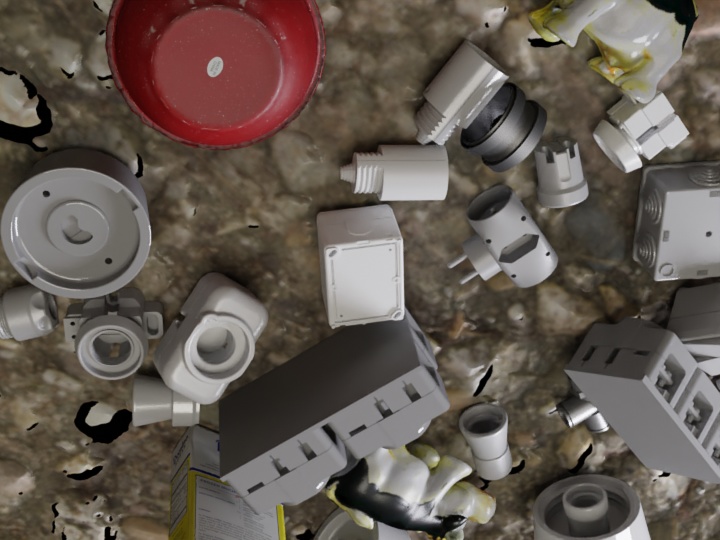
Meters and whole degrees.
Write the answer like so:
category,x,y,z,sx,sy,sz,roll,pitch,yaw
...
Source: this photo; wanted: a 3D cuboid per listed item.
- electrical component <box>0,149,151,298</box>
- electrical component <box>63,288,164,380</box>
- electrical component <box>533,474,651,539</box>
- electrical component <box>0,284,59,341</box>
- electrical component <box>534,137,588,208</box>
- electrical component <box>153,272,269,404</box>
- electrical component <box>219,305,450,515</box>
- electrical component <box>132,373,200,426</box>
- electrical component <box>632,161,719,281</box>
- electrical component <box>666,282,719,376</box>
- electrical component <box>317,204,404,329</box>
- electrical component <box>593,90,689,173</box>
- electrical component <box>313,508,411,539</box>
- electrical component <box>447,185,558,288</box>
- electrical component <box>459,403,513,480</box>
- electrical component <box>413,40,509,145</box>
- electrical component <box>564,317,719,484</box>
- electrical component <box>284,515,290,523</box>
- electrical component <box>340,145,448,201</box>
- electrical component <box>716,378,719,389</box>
category,x,y,z,sx,sy,sz,roll,pitch,yaw
electrical component,-0.212,-0.040,0.815,0.108,0.060,0.108,-3,119,-6
electrical component,-0.200,0.052,0.870,0.078,0.057,0.058,-2,119,-7
electrical component,0.213,0.234,1.002,0.108,0.108,0.060,-13,114,0
electrical component,-0.276,0.036,0.858,0.062,0.043,0.043,-13,120,0
electrical component,0.159,-0.078,0.859,0.040,0.040,0.046,-14,113,0
electrical component,-0.119,0.056,0.866,0.054,0.059,0.095,33,90,-24
electrical component,-0.024,0.116,0.902,0.186,0.105,0.060,-30,118,9
electrical component,-0.164,0.110,0.914,0.055,0.045,0.045,1,118,-9
electrical component,0.280,-0.040,0.890,0.100,0.048,0.099,-4,119,-6
electrical component,0.309,0.051,0.922,0.062,0.096,0.061,29,69,-21
electrical component,0.000,0.000,0.871,0.062,0.061,0.096,-7,126,-6
electrical component,0.218,-0.110,0.846,0.055,0.048,0.066,-40,117,5
electrical component,0.004,0.277,0.996,0.060,0.108,0.108,31,111,-28
electrical component,0.110,-0.017,0.882,0.079,0.043,0.077,-34,118,10
electrical component,0.118,0.160,0.983,0.044,0.044,0.065,-16,124,1
electrical component,0.071,-0.129,0.816,0.043,0.043,0.081,32,110,-22
electrical component,0.264,0.113,0.944,0.150,0.089,0.061,47,66,-27
electrical component,-0.097,0.251,1.001,0.077,0.043,0.079,32,110,-22
electrical component,0.025,-0.076,0.839,0.081,0.043,0.043,-1,119,-7
electrical component,0.356,0.102,0.986,0.046,0.040,0.040,-40,116,20
